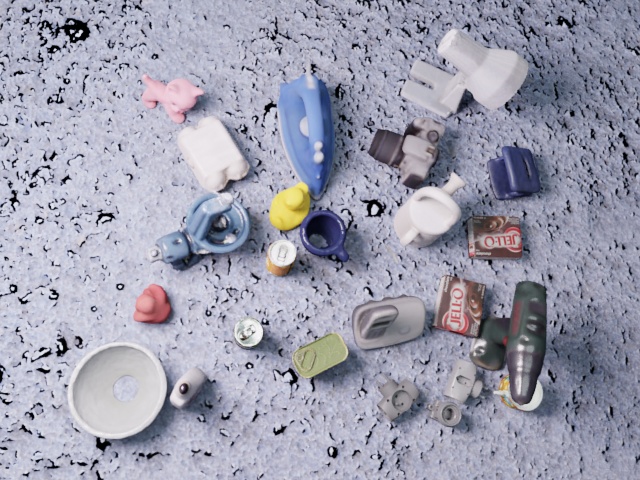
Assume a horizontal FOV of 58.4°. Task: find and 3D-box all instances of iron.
[{"bbox_3d":[-0.015,-0.223,1.166,0.119,0.141,0.258,-7,78,-10],"label":"iron"}]

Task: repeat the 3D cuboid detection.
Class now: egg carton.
[{"bbox_3d":[-0.218,-0.174,1.161,0.107,0.069,0.150,-31,83,-14],"label":"egg carton"}]

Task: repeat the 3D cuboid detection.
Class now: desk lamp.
[{"bbox_3d":[0.301,-0.344,1.205,0.203,0.213,0.118,24,74,-2],"label":"desk lamp"}]

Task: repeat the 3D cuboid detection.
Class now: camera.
[{"bbox_3d":[0.181,-0.202,1.211,0.137,0.100,0.143,21,74,-3],"label":"camera"}]

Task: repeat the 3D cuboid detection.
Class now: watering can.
[{"bbox_3d":[0.221,-0.061,1.135,0.101,0.194,0.173,20,75,-3],"label":"watering can"}]

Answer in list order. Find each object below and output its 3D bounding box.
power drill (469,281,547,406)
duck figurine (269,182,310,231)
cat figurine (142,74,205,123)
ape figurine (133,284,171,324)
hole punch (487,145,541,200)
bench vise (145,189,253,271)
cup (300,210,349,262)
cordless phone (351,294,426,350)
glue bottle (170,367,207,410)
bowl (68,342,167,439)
[{"bbox_3d":[0.362,0.197,1.087,0.075,0.208,0.230,17,75,-4],"label":"power drill"},{"bbox_3d":[-0.058,-0.072,1.152,0.077,0.086,0.105,36,74,1],"label":"duck figurine"},{"bbox_3d":[-0.299,-0.296,1.153,0.128,0.117,0.067,26,74,-1],"label":"cat figurine"},{"bbox_3d":[-0.317,0.121,1.064,0.078,0.092,0.076,-43,86,-15],"label":"ape figurine"},{"bbox_3d":[0.429,-0.150,1.241,0.101,0.091,0.108,-8,78,-10],"label":"hole punch"},{"bbox_3d":[-0.212,-0.011,1.045,0.121,0.219,0.208,44,75,4],"label":"bench vise"},{"bbox_3d":[0.010,0.004,1.139,0.092,0.095,0.118,-42,85,-15],"label":"cup"},{"bbox_3d":[0.140,0.148,1.077,0.148,0.185,0.094,-13,79,-11],"label":"cordless phone"},{"bbox_3d":[-0.233,0.260,1.001,0.037,0.173,0.078,33,74,1],"label":"glue bottle"},{"bbox_3d":[-0.358,0.269,1.031,0.167,0.074,0.167,2,76,-8],"label":"bowl"}]
